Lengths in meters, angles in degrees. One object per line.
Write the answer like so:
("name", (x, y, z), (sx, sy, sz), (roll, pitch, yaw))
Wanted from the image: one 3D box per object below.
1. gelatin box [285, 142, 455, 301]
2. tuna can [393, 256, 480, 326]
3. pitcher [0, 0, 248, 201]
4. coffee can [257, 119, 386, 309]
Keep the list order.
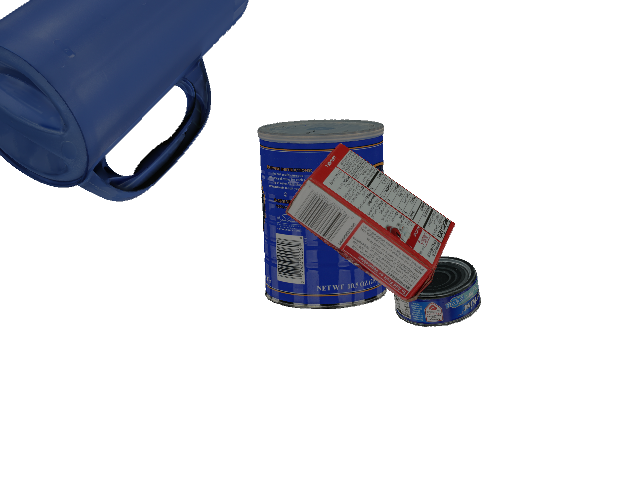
("gelatin box", (0.031, -0.012, 0.621), (0.089, 0.030, 0.073), (36, 26, 0))
("tuna can", (0.115, 0.049, 1.060), (0.086, 0.034, 0.086), (-9, 26, 4))
("pitcher", (-0.158, -0.155, 0.862), (0.145, 0.149, 0.242), (20, 50, 27))
("coffee can", (0.002, -0.025, 0.879), (0.103, 0.140, 0.103), (-2, 12, 0))
